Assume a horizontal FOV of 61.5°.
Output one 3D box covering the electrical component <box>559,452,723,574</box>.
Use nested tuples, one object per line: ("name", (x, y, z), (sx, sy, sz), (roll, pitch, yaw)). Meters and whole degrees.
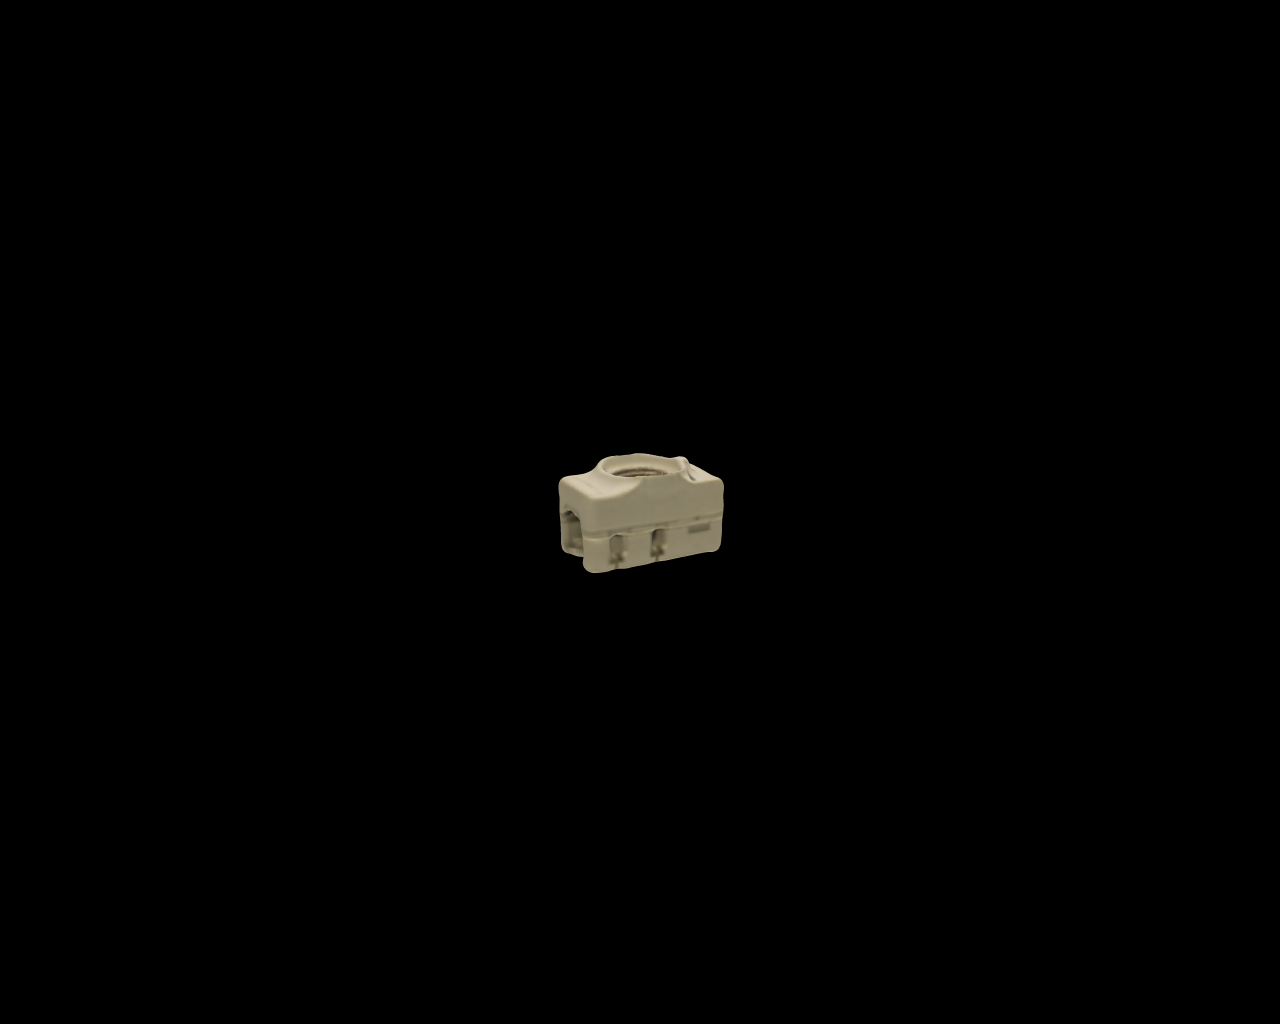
("electrical component", (0.001, -0.003, 0.650), (0.090, 0.055, 0.050), (-8, 20, -24))
